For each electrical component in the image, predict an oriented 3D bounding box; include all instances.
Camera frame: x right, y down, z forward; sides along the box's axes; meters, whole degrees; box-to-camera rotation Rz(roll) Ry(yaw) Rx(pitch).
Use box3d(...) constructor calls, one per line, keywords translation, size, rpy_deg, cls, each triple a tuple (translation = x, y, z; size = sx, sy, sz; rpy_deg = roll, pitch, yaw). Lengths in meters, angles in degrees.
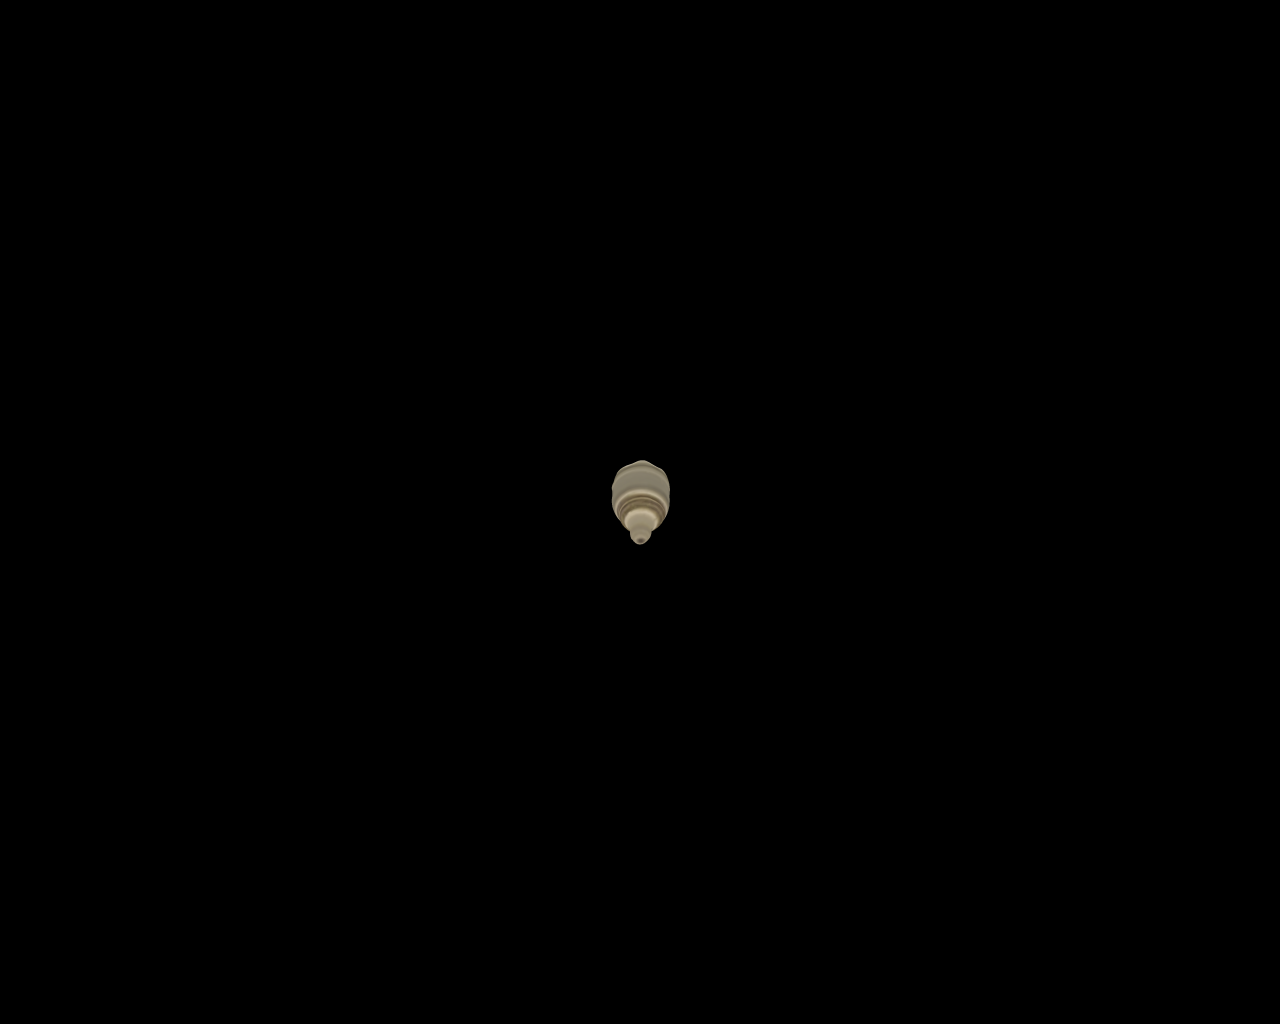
box3d(translation=(0.001, -0.003, 0.650), size=(0.035, 0.035, 0.061), rpy_deg=(0, 40, 0), cls="electrical component")
